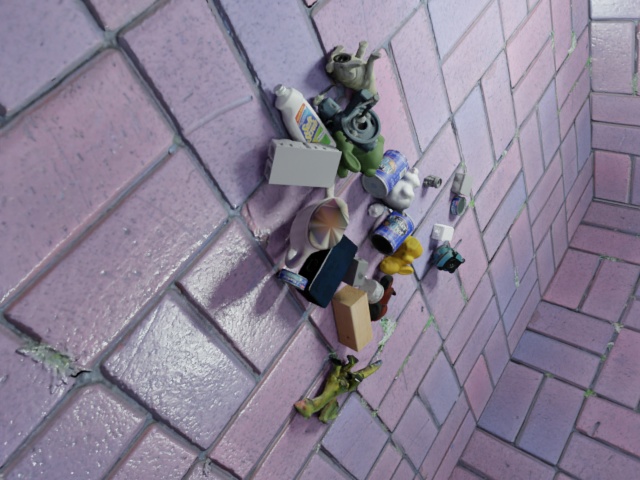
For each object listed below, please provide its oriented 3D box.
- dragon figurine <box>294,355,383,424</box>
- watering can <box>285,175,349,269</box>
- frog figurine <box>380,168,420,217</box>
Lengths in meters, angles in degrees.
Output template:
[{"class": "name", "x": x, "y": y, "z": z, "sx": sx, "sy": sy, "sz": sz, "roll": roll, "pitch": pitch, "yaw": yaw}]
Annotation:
[{"class": "dragon figurine", "x": 0.070, "y": 0.550, "z": 1.853, "sx": 0.409, "sy": 0.124, "sz": 0.240, "roll": 8, "pitch": 115, "yaw": -49}, {"class": "watering can", "x": 0.004, "y": -0.073, "z": 1.449, "sx": 0.103, "sy": 0.223, "sz": 0.353, "roll": 34, "pitch": 70, "yaw": -19}, {"class": "frog figurine", "x": 0.281, "y": -0.179, "z": 1.773, "sx": 0.122, "sy": 0.140, "sz": 0.157, "roll": 20, "pitch": 110, "yaw": -23}]
